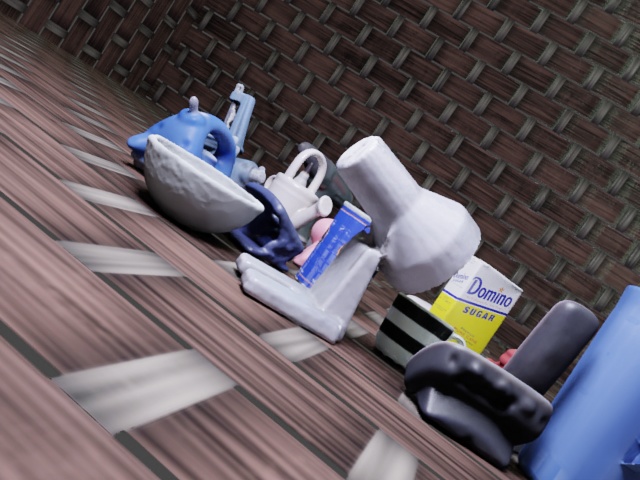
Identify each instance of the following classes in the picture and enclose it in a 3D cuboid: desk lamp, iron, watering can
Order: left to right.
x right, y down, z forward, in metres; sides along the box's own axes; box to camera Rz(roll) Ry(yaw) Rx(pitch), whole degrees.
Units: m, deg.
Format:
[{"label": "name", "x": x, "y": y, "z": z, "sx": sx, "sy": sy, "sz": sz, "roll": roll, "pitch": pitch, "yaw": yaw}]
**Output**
[{"label": "iron", "x": -0.189, "y": -0.137, "z": 0.936, "sx": 0.118, "sy": 0.141, "sz": 0.259, "roll": 35, "pitch": 4, "yaw": 15}, {"label": "watering can", "x": -0.046, "y": -0.089, "z": 1.144, "sx": 0.172, "sy": 0.194, "sz": 0.101, "roll": 35, "pitch": 4, "yaw": 18}, {"label": "desk lamp", "x": 0.049, "y": 0.006, "z": 0.644, "sx": 0.204, "sy": 0.213, "sz": 0.117, "roll": 33, "pitch": 4, "yaw": -22}]

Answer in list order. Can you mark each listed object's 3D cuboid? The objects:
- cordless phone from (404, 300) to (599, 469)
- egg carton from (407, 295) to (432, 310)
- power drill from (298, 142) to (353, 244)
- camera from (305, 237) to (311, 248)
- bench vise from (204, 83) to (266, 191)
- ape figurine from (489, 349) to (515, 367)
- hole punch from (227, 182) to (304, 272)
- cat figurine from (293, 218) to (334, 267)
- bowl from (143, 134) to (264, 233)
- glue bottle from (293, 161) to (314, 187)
[{"label": "cordless phone", "x": 0.192, "y": 0.125, "z": 0.605, "sx": 0.148, "sy": 0.185, "sz": 0.094, "roll": 33, "pitch": 4, "yaw": -11}, {"label": "egg carton", "x": 0.202, "y": 0.163, "z": 1.054, "sx": 0.149, "sy": 0.069, "sz": 0.108, "roll": 37, "pitch": 5, "yaw": 35}, {"label": "power drill", "x": -0.023, "y": -0.105, "z": 1.407, "sx": 0.231, "sy": 0.208, "sz": 0.075, "roll": 30, "pitch": 6, "yaw": -47}, {"label": "camera", "x": 0.064, "y": 0.027, "z": 1.319, "sx": 0.144, "sy": 0.101, "sz": 0.136, "roll": 30, "pitch": 6, "yaw": -46}, {"label": "bench vise", "x": -0.174, "y": -0.194, "z": 1.160, "sx": 0.207, "sy": 0.219, "sz": 0.122, "roll": 35, "pitch": 4, "yaw": 6}, {"label": "ape figurine", "x": 0.351, "y": 0.247, "z": 1.090, "sx": 0.076, "sy": 0.092, "sz": 0.077, "roll": 33, "pitch": 4, "yaw": -19}, {"label": "hole punch", "x": -0.075, "y": -0.021, "z": 0.841, "sx": 0.101, "sy": 0.091, "sz": 0.108, "roll": 30, "pitch": 6, "yaw": -45}, {"label": "cat figurine", "x": 0.010, "y": 0.004, "z": 1.038, "sx": 0.067, "sy": 0.117, "sz": 0.128, "roll": 34, "pitch": 4, "yaw": -7}, {"label": "bowl", "x": -0.158, "y": -0.057, "z": 0.725, "sx": 0.167, "sy": 0.074, "sz": 0.167, "roll": 34, "pitch": 4, "yaw": -2}, {"label": "glue bottle", "x": -0.063, "y": -0.099, "z": 1.263, "sx": 0.037, "sy": 0.173, "sz": 0.078, "roll": 35, "pitch": 4, "yaw": 8}]
